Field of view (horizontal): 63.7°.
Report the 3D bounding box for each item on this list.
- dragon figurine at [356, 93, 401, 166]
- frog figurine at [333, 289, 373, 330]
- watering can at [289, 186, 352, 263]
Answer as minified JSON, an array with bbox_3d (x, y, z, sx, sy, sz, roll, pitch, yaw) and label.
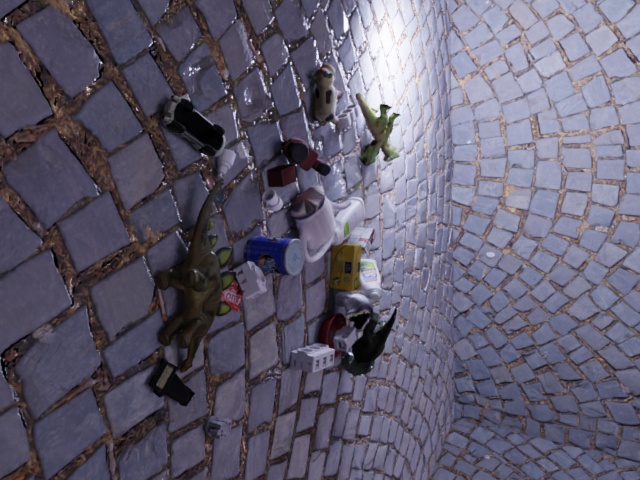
[{"bbox_3d":[0.221,-0.421,2.093,0.408,0.123,0.243,13,90,-52],"label":"dragon figurine"},{"bbox_3d":[0.123,0.230,1.906,0.136,0.121,0.163,27,27,-39],"label":"frog figurine"},{"bbox_3d":[0.005,-0.086,1.715,0.355,0.104,0.219,-59,140,-40],"label":"watering can"}]
